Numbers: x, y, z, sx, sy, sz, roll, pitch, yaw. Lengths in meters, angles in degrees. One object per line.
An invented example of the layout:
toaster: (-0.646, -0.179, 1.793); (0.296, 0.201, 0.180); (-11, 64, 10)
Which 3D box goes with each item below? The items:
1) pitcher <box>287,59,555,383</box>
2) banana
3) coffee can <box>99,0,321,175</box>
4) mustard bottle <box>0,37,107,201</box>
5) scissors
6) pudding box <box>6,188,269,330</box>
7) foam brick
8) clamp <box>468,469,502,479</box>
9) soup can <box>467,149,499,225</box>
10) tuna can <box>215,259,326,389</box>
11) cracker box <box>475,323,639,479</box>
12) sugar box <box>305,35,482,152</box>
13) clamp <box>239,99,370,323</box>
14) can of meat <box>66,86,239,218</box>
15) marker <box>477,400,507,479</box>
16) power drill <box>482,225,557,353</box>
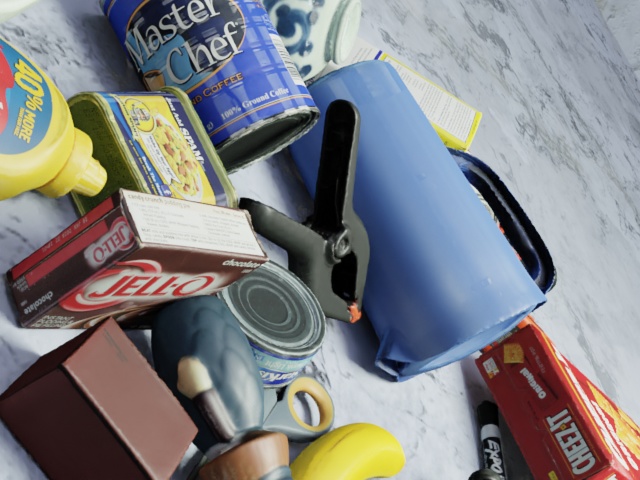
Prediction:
pitcher: (0.075, -0.022, 0.859); (0.243, 0.145, 0.149); (62, 17, 12)
banana: (0.011, 0.154, 0.678); (0.197, 0.037, 0.070); (-30, 126, -61)
coffee can: (-0.076, -0.125, 0.738); (0.140, 0.103, 0.102); (63, 27, 6)
mustard bottle: (-0.187, -0.073, 0.546); (0.191, 0.058, 0.096); (35, 35, -40)
scissors: (-0.034, 0.123, 0.651); (0.096, 0.016, 0.201); (45, 30, -19)
pudding box: (-0.096, 0.014, 0.576); (0.113, 0.090, 0.039); (5, 58, -59)
foam brick: (-0.108, 0.088, 0.524); (0.078, 0.051, 0.053); (54, 26, -10)
clamp: (0.173, 0.271, 0.829); (0.209, 0.036, 0.164); (28, 53, -53)
soup can: (0.124, -0.049, 1.021); (0.068, 0.069, 0.102); (35, 24, -39)
tuna can: (-0.039, 0.049, 0.674); (0.086, 0.034, 0.086); (27, 33, -20)
cracker box: (0.245, 0.191, 0.954); (0.213, 0.072, 0.164); (40, 18, -40)
sugar box: (0.059, -0.131, 0.971); (0.176, 0.048, 0.093); (30, 31, 0)
clamp: (-0.005, 0.001, 0.738); (0.120, 0.039, 0.171); (-37, 133, -34)
can of meat: (-0.109, -0.043, 0.651); (0.083, 0.058, 0.102); (-14, 75, -60)
marker: (0.146, 0.185, 0.896); (0.020, 0.020, 0.121); (41, 32, -32)
power drill: (0.188, 0.044, 1.072); (0.184, 0.057, 0.187); (39, 30, -28)
